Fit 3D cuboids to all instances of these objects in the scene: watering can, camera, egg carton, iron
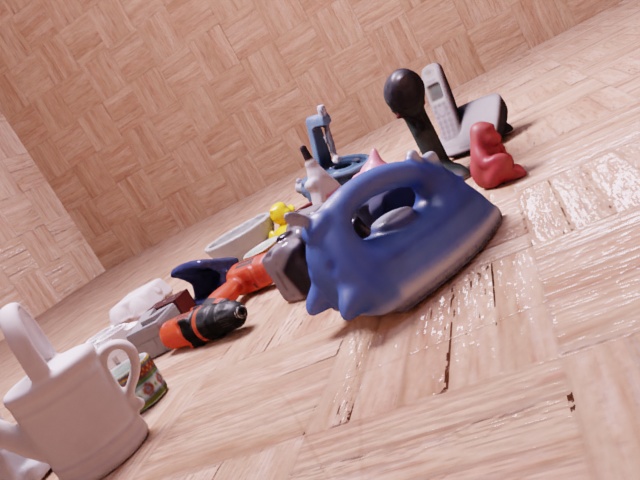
[{"bbox_3d":[-0.279,0.155,0.593,0.173,0.194,0.100,-38,14,-36],"label":"watering can"},{"bbox_3d":[0.007,0.003,0.797,0.136,0.101,0.143,-17,17,47],"label":"camera"},{"bbox_3d":[-0.367,0.141,1.193,0.107,0.069,0.150,-27,12,11],"label":"egg carton"},{"bbox_3d":[0.084,-0.023,0.617,0.259,0.141,0.118,-35,13,-25],"label":"iron"}]

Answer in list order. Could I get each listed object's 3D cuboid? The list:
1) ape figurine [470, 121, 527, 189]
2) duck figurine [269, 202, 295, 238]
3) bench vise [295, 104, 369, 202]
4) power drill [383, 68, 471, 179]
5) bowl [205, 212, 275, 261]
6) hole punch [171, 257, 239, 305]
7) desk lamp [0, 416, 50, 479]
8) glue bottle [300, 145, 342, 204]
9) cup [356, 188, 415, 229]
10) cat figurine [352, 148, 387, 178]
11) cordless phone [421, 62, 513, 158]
[{"bbox_3d":[0.240,-0.124,0.805,0.076,0.092,0.078,-19,15,41],"label":"ape figurine"},{"bbox_3d":[-0.078,-0.036,1.217,0.077,0.086,0.105,-18,16,44],"label":"duck figurine"},{"bbox_3d":[0.007,-0.150,1.162,0.207,0.220,0.122,-23,13,28],"label":"bench vise"},{"bbox_3d":[0.171,-0.188,0.955,0.075,0.208,0.229,-27,12,10],"label":"power drill"},{"bbox_3d":[-0.162,0.010,1.249,0.167,0.075,0.167,-28,11,6],"label":"bowl"},{"bbox_3d":[-0.211,0.065,1.084,0.108,0.091,0.101,-20,15,39],"label":"hole punch"},{"bbox_3d":[-0.405,0.199,0.659,0.117,0.214,0.203,-26,12,17],"label":"desk lamp"},{"bbox_3d":[0.008,-0.090,1.015,0.078,0.173,0.037,-37,14,-35],"label":"glue bottle"},{"bbox_3d":[0.096,-0.024,0.713,0.091,0.095,0.118,-24,12,23],"label":"cup"},{"bbox_3d":[0.110,-0.093,0.921,0.067,0.118,0.127,-34,12,-22],"label":"cat figurine"},{"bbox_3d":[0.268,-0.258,1.087,0.094,0.185,0.147,-37,14,-35],"label":"cordless phone"}]
